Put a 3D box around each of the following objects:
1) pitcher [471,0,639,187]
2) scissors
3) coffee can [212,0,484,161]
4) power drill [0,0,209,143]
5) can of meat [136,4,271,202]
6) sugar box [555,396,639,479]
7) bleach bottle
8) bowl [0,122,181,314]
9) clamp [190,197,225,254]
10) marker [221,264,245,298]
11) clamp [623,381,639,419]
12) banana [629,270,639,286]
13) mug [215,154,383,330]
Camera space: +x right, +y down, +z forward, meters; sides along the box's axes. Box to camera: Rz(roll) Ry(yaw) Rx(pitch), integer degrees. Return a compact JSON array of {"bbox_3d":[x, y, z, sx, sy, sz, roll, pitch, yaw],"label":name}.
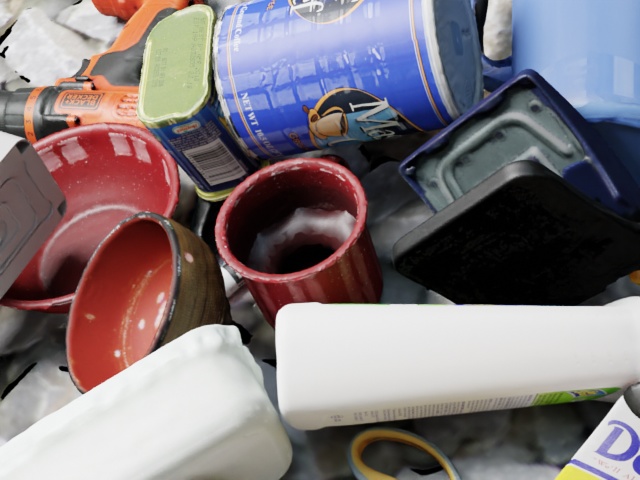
[{"bbox_3d":[0.175,-0.139,0.694,0.145,0.149,0.242,18,57,-10],"label":"pitcher"},{"bbox_3d":[0.081,0.167,0.545,0.202,0.016,0.096,32,69,35],"label":"scissors"},{"bbox_3d":[0.019,-0.110,0.658,0.140,0.102,0.102,-8,50,23],"label":"coffee can"},{"bbox_3d":[-0.179,-0.145,0.854,0.185,0.057,0.187,6,57,18],"label":"power drill"},{"bbox_3d":[-0.075,-0.091,0.706,0.057,0.084,0.102,-14,53,19],"label":"can of meat"},{"bbox_3d":[0.129,0.150,0.471,0.093,0.048,0.175,37,49,19],"label":"sugar box"},{"bbox_3d":[0.105,0.064,0.578,0.251,0.102,0.068,-3,78,4],"label":"bleach bottle"},{"bbox_3d":[-0.164,-0.005,0.736,0.162,0.055,0.162,-9,51,11],"label":"bowl"},{"bbox_3d":[-0.054,-0.087,0.774,0.164,0.036,0.210,-37,45,-3],"label":"clamp"},{"bbox_3d":[-0.026,-0.003,0.713,0.121,0.020,0.020,-40,52,-14],"label":"marker"},{"bbox_3d":[0.222,0.079,0.502,0.171,0.039,0.120,39,60,8],"label":"clamp"},{"bbox_3d":[0.269,0.029,0.566,0.198,0.069,0.037,14,98,33],"label":"banana"},{"bbox_3d":[-0.004,0.001,0.662,0.093,0.081,0.117,5,55,22],"label":"mug"}]
